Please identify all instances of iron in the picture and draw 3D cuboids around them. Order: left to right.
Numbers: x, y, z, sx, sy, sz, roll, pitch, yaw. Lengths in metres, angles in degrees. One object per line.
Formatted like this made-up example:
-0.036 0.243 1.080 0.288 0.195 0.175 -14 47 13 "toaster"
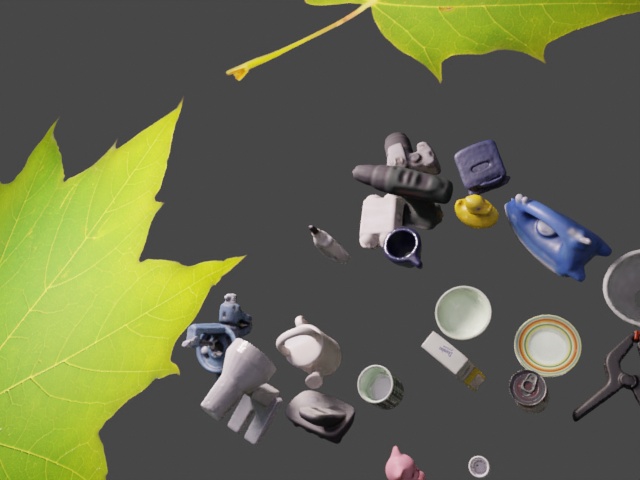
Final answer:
0.489 -0.033 1.237 0.118 0.142 0.257 -45 55 -1 "iron"

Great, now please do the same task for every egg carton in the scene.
0.157 -0.047 1.444 0.107 0.070 0.150 -4 64 24 "egg carton"

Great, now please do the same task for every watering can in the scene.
-0.026 0.250 1.304 0.101 0.195 0.172 -44 55 -1 "watering can"

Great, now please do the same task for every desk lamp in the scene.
-0.171 0.348 1.311 0.117 0.214 0.203 21 76 32 "desk lamp"

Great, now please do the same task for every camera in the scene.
0.223 -0.221 1.482 0.143 0.101 0.136 -19 59 16 "camera"

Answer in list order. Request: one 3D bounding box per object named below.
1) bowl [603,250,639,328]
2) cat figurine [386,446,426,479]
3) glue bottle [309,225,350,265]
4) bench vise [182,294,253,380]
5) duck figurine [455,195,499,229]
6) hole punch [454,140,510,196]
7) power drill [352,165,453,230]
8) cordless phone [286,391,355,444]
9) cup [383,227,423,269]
0.651 0.106 1.131 0.167 0.075 0.167 -11 61 20 "bowl"
0.161 0.486 1.144 0.067 0.118 0.128 9 69 29 "cat figurine"
0.013 0.005 1.423 0.077 0.174 0.037 25 78 33 "glue bottle"
-0.264 0.228 1.412 0.121 0.220 0.207 -17 59 17 "bench vise"
0.365 -0.077 1.352 0.104 0.086 0.077 24 77 32 "duck figurine"
0.392 -0.175 1.385 0.108 0.091 0.101 -21 58 14 "hole punch"
0.210 -0.106 1.364 0.228 0.209 0.076 9 69 28 "power drill"
-0.018 0.372 1.244 0.147 0.186 0.094 10 70 29 "cordless phone"
0.213 0.036 1.360 0.091 0.095 0.117 -40 55 2 "cup"
